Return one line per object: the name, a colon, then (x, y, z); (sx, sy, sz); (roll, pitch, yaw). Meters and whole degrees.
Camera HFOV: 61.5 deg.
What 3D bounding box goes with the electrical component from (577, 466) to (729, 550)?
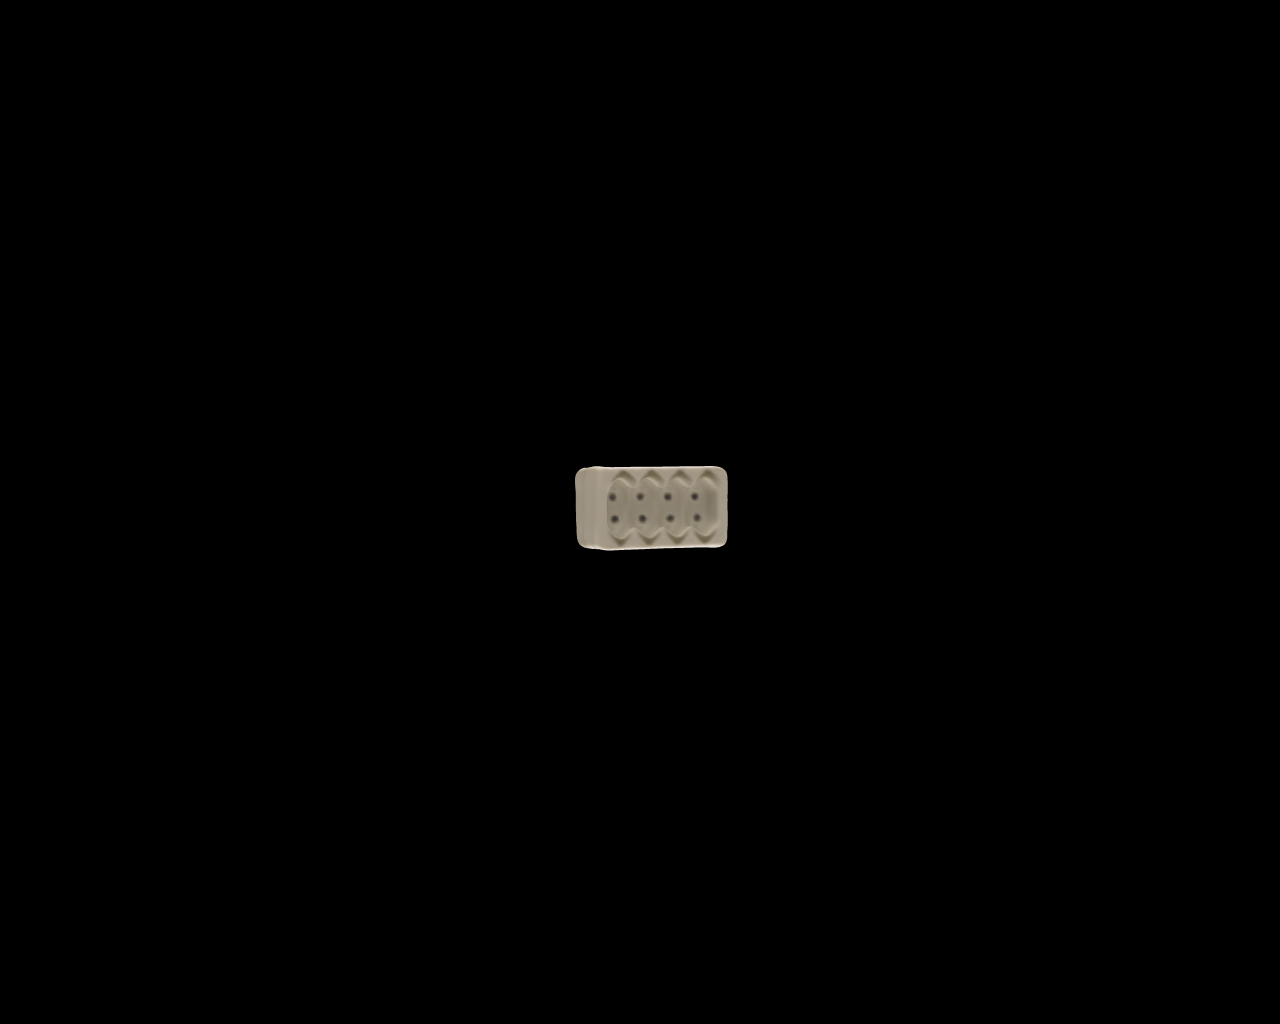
electrical component: (0.001, -0.003, 0.650); (0.083, 0.047, 0.075); (0, 0, -21)
